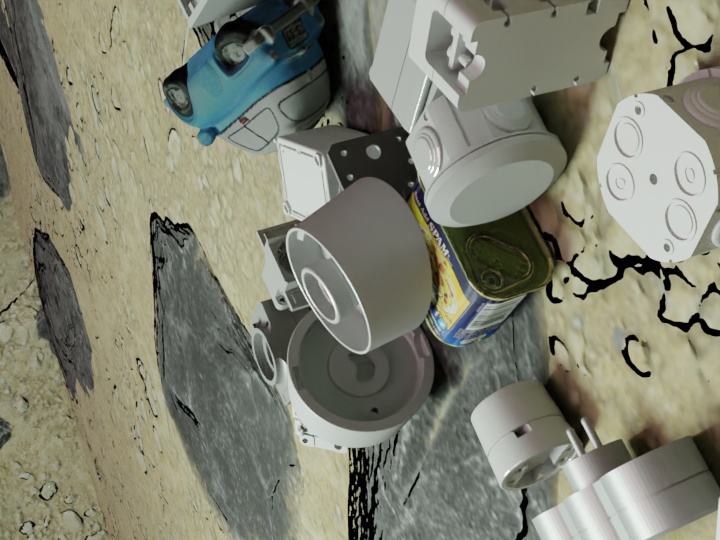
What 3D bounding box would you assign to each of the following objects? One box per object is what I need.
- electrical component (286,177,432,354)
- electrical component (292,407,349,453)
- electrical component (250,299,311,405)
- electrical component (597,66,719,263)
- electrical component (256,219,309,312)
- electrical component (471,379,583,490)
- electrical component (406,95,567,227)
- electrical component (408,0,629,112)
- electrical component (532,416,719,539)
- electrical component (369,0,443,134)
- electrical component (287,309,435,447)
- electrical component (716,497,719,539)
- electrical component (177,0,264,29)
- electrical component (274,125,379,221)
[{"bbox_3d":[0.000,0.000,0.671,0.099,0.064,0.099,47,157,28],"label":"electrical component"},{"bbox_3d":[-0.020,0.117,0.894,0.081,0.063,0.042,8,122,18],"label":"electrical component"},{"bbox_3d":[-0.063,0.071,0.982,0.089,0.056,0.050,66,155,17],"label":"electrical component"},{"bbox_3d":[0.146,-0.045,0.466,0.080,0.051,0.080,44,143,48],"label":"electrical component"},{"bbox_3d":[-0.059,0.001,0.948,0.081,0.042,0.063,64,158,21],"label":"electrical component"},{"bbox_3d":[0.100,0.099,0.654,0.055,0.055,0.047,107,143,-51],"label":"electrical component"},{"bbox_3d":[0.068,-0.063,0.590,0.080,0.080,0.051,116,138,-56],"label":"electrical component"},{"bbox_3d":[0.074,-0.120,0.525,0.055,0.089,0.050,54,149,37],"label":"electrical component"},{"bbox_3d":[0.135,0.117,0.589,0.073,0.052,0.138,65,155,19],"label":"electrical component"},{"bbox_3d":[0.050,-0.120,0.612,0.061,0.062,0.096,59,152,29],"label":"electrical component"},{"bbox_3d":[-0.003,0.080,0.803,0.108,0.108,0.060,63,160,22],"label":"electrical component"},{"bbox_3d":[0.200,0.136,0.459,0.095,0.054,0.059,35,135,55],"label":"electrical component"},{"bbox_3d":[-0.080,-0.242,0.773,0.061,0.089,0.150,64,156,0],"label":"electrical component"},{"bbox_3d":[-0.019,-0.070,0.793,0.096,0.061,0.061,28,130,58],"label":"electrical component"}]
